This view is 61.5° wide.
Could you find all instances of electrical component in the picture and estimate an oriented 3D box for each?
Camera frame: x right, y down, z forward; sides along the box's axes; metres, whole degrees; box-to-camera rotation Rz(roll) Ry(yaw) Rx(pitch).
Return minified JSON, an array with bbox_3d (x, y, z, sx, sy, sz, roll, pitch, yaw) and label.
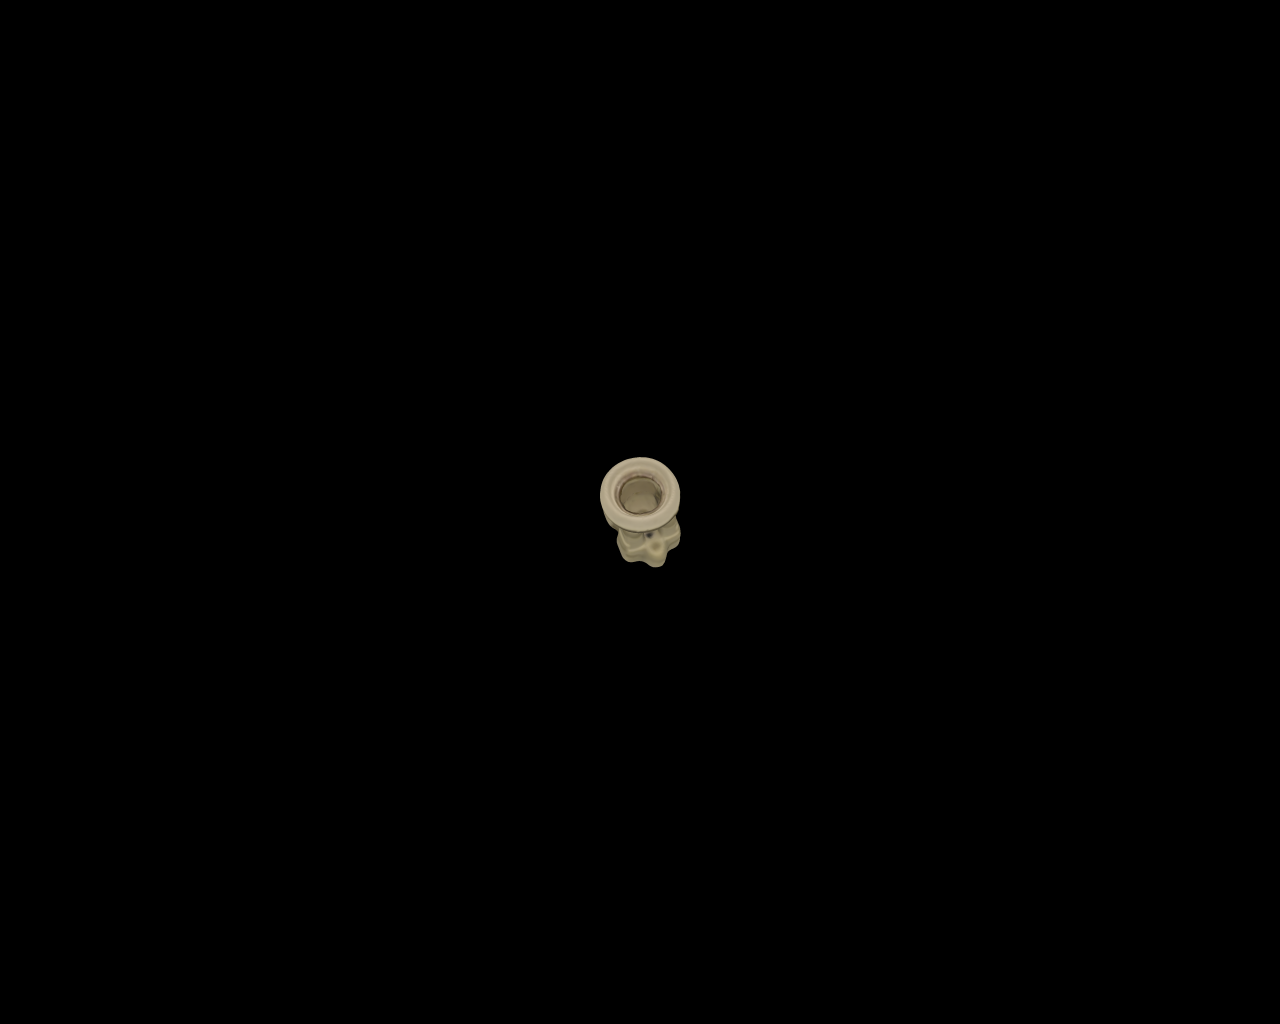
[{"bbox_3d":[0.001,-0.003,0.650,0.048,0.066,0.055,-20,-24,-9],"label":"electrical component"}]
